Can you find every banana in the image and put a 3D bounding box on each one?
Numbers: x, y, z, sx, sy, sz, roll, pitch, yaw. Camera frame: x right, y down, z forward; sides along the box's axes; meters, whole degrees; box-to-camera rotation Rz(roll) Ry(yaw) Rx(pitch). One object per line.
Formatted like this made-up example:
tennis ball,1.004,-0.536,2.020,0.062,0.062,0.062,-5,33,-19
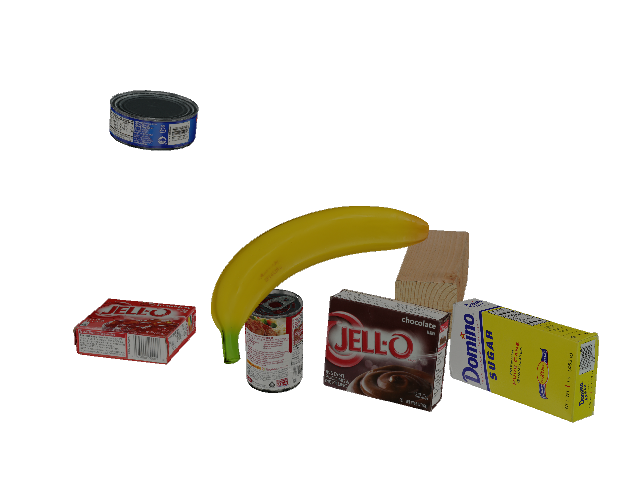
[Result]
banana,-0.010,0.015,0.785,0.197,0.069,0.037,-32,-5,-25

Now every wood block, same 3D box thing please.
wood block,0.172,0.062,1.624,0.091,0.090,0.206,4,23,11

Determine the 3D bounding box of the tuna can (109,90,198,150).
tuna can,-0.163,-0.118,1.043,0.086,0.034,0.086,7,25,-3

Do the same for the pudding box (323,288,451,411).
pudding box,0.061,0.101,0.996,0.114,0.090,0.039,10,18,21

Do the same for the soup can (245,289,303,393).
soup can,-0.054,0.116,1.235,0.068,0.102,0.068,0,24,0

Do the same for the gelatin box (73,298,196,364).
gelatin box,-0.166,0.080,0.960,0.089,0.030,0.073,5,19,13

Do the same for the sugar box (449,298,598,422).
sugar box,0.221,0.129,1.181,0.048,0.093,0.177,-9,16,-42
